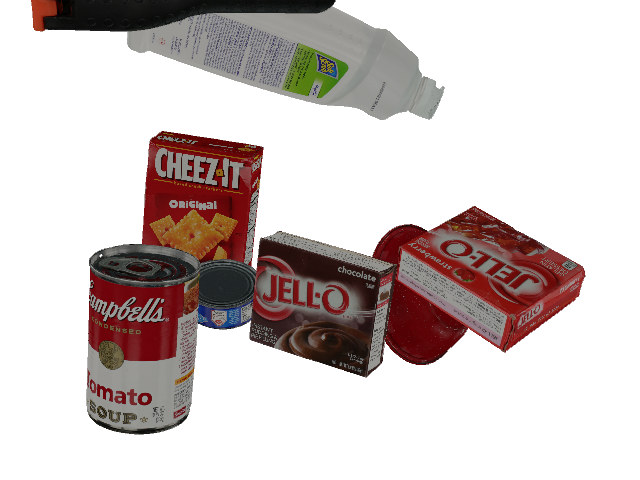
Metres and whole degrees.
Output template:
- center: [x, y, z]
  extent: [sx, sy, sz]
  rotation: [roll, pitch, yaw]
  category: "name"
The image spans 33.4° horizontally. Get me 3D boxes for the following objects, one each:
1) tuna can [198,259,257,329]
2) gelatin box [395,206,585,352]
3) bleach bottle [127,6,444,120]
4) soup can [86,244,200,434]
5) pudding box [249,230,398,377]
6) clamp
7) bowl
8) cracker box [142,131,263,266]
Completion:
- center: [-0.108, 0.059, 1.174]
  extent: [0.086, 0.034, 0.086]
  rotation: [2, 36, -2]
  category: "tuna can"
- center: [0.102, 0.020, 0.649]
  extent: [0.073, 0.030, 0.089]
  rotation: [-27, 46, -37]
  category: "gelatin box"
- center: [-0.025, -0.153, 0.852]
  extent: [0.251, 0.068, 0.103]
  rotation: [22, -30, -3]
  category: "bleach bottle"
- center: [-0.112, 0.061, 0.669]
  extent: [0.068, 0.102, 0.068]
  rotation: [5, 18, -2]
  category: "soup can"
- center: [0.001, 0.049, 0.863]
  extent: [0.114, 0.090, 0.039]
  rotation: [14, 20, 23]
  category: "pudding box"
- center: [-0.089, -0.151, 0.625]
  extent: [0.171, 0.039, 0.120]
  rotation: [-9, 23, -24]
  category: "clamp"
- center: [0.127, 0.058, 1.197]
  extent: [0.055, 0.162, 0.161]
  rotation: [-12, -8, 44]
  category: "bowl"
- center: [-0.182, -0.045, 1.621]
  extent: [0.164, 0.214, 0.072]
  rotation: [9, 19, 7]
  category: "cracker box"
